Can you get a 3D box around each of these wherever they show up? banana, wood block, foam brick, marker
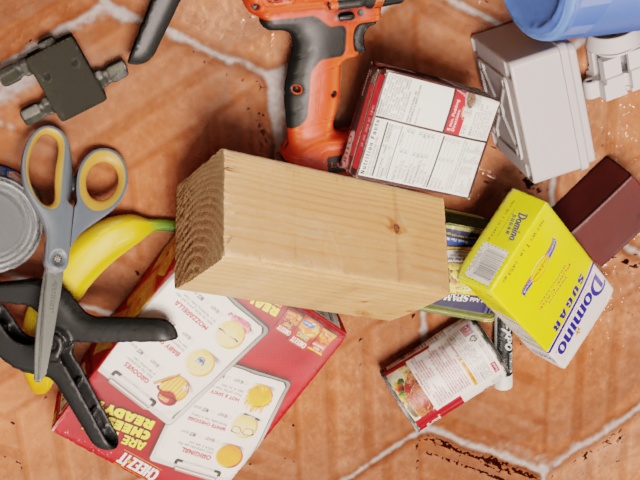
[{"bbox_3d":[-0.206,0.046,0.906,0.069,0.037,0.198,37,100,-20],"label":"banana"},{"bbox_3d":[-0.005,0.001,0.863,0.205,0.090,0.091,11,67,-29],"label":"wood block"},{"bbox_3d":[0.259,-0.026,0.973,0.078,0.051,0.053,-44,116,8],"label":"foam brick"},{"bbox_3d":[0.175,0.087,1.018,0.020,0.020,0.121,-8,114,-10],"label":"marker"}]

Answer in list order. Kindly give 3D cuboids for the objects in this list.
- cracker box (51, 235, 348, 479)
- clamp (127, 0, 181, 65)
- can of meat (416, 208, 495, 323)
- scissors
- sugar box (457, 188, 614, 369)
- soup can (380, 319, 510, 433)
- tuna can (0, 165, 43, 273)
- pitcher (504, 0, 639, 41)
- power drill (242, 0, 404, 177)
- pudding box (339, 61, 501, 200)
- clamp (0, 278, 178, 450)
[{"bbox_3d":[-0.107,0.109,0.935,0.164,0.072,0.214,34,102,-20],"label":"cracker box"},{"bbox_3d":[-0.099,-0.240,0.813,0.210,0.036,0.164,-24,116,-2],"label":"clamp"},{"bbox_3d":[0.119,0.020,0.958,0.102,0.057,0.084,10,107,-17],"label":"can of meat"},{"bbox_3d":[-0.193,0.007,0.854,0.096,0.016,0.202,-5,84,-30],"label":"scissors"},{"bbox_3d":[0.195,0.038,0.944,0.176,0.048,0.093,39,83,-44],"label":"sugar box"},{"bbox_3d":[0.116,0.123,0.993,0.102,0.068,0.068,-33,115,1],"label":"soup can"},{"bbox_3d":[-0.269,-0.018,0.868,0.086,0.034,0.086,-4,113,-11],"label":"tuna can"},{"bbox_3d":[0.263,-0.235,0.823,0.242,0.149,0.145,-13,151,-19],"label":"pitcher"},{"bbox_3d":[0.030,-0.147,0.871,0.184,0.057,0.188,-8,112,-12],"label":"power drill"},{"bbox_3d":[0.081,-0.087,0.859,0.113,0.039,0.090,10,106,-24],"label":"pudding box"},{"bbox_3d":[-0.201,0.077,0.867,0.171,0.039,0.120,39,94,1],"label":"clamp"}]
